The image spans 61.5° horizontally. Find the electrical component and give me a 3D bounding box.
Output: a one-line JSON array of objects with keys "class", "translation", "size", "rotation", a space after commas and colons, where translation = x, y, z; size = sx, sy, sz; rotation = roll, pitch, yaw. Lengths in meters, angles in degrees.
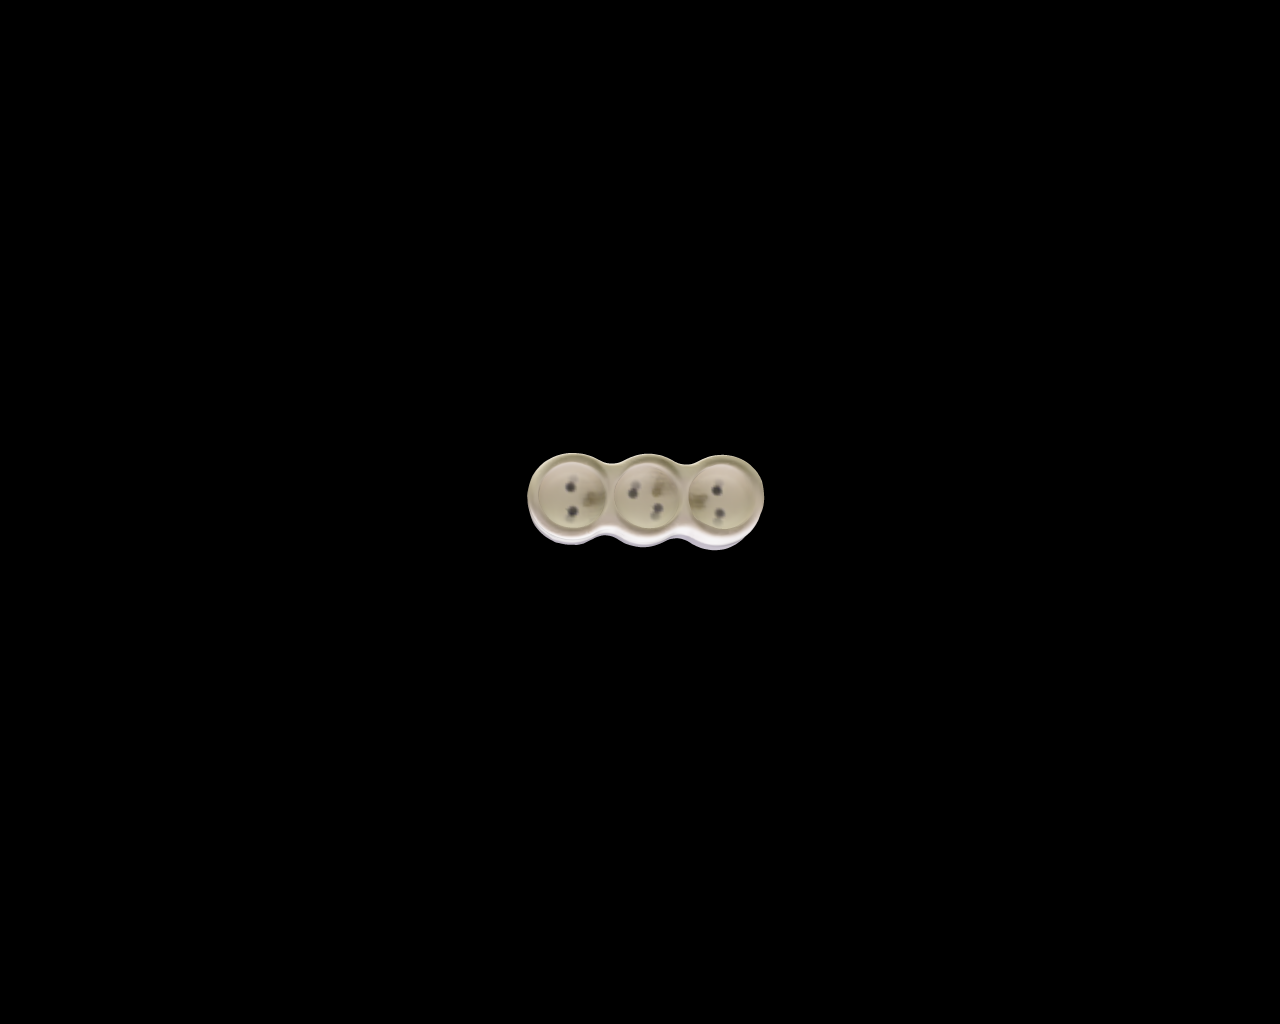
[{"class": "electrical component", "translation": [0.001, -0.003, 0.650], "size": [0.138, 0.052, 0.073], "rotation": [1, -11, -7]}]
